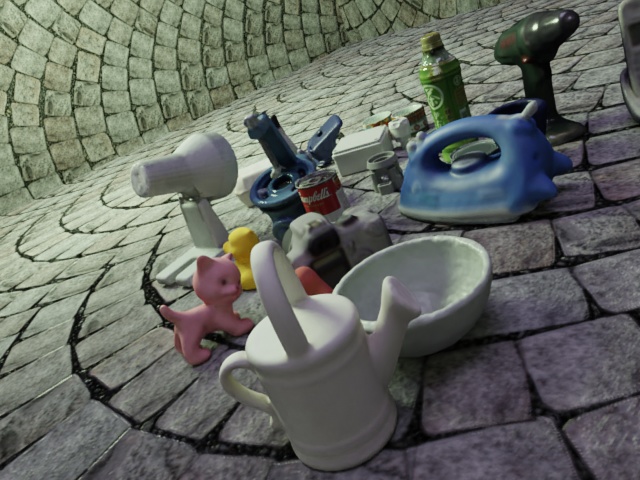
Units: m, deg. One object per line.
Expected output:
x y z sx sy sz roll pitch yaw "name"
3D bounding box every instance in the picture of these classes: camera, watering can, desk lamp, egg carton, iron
0.007 0.003 0.782 0.143 0.101 0.136 -28 23 -14 "camera"
-0.003 0.084 0.481 0.173 0.194 0.100 -27 23 -13 "watering can"
-0.221 -0.061 0.988 0.117 0.214 0.204 -2 29 40 "desk lamp"
-0.117 -0.133 1.249 0.150 0.069 0.107 -24 22 -4 "egg carton"
0.201 -0.107 0.799 0.257 0.142 0.119 -3 29 39 "iron"

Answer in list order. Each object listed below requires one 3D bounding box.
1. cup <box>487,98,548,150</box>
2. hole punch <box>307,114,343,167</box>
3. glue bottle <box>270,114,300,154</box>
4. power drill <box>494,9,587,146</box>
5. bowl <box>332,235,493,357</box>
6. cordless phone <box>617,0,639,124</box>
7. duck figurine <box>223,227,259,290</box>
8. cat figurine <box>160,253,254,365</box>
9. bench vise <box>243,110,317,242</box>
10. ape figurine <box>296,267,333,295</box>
0.307 -0.153 0.870 0.091 0.095 0.118 -15 23 17 "cup"
0.015 -0.230 1.321 0.101 0.091 0.108 -22 22 -1 "hole punch"
-0.064 -0.167 1.139 0.078 0.173 0.037 -35 26 -29 "glue bottle"
0.361 -0.265 0.924 0.075 0.209 0.229 -23 22 -2 "power drill"
0.099 0.067 0.584 0.167 0.075 0.167 -19 22 8 "bowl"
0.516 -0.276 0.838 0.147 0.185 0.094 -16 23 15 "cordless phone"
-0.102 0.021 0.860 0.104 0.086 0.078 -4 28 37 "duck figurine"
-0.144 0.075 0.734 0.128 0.118 0.067 -34 25 -27 "cat figurine"
-0.071 -0.126 0.990 0.121 0.220 0.207 -20 22 5 "bench vise"
-0.010 0.072 0.650 0.076 0.092 0.077 -28 23 -15 "ape figurine"
